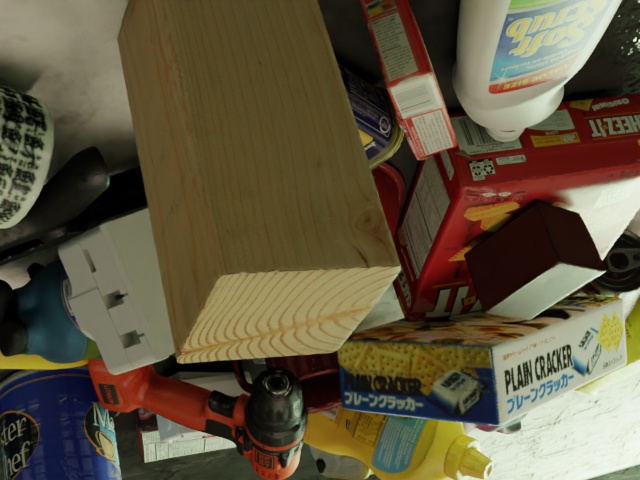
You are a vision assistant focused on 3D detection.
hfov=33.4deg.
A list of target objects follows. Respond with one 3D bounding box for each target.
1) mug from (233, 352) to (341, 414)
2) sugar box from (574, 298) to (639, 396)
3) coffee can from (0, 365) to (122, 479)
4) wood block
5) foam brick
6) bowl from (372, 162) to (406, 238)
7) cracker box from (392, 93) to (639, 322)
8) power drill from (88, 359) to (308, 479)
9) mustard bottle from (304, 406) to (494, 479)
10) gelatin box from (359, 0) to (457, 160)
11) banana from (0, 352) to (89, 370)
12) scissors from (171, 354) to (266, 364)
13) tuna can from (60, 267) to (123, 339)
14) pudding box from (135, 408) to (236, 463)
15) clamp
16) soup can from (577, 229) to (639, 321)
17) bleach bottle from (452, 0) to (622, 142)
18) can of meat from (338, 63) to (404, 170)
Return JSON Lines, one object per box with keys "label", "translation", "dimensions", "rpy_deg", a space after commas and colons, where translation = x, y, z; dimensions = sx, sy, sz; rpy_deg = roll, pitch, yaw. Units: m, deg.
{"label": "mug", "translation": [-0.021, 0.104, 0.958], "dimensions": [0.117, 0.081, 0.093], "rpy_deg": [-12, 151, -5]}
{"label": "sugar box", "translation": [0.317, 0.075, 1.054], "dimensions": [0.048, 0.093, 0.176], "rpy_deg": [16, 138, -44]}
{"label": "coffee can", "translation": [-0.232, 0.194, 0.956], "dimensions": [0.102, 0.140, 0.103], "rpy_deg": [-11, 151, -7]}
{"label": "wood block", "translation": [-0.040, -0.050, 0.555], "dimensions": [0.090, 0.206, 0.090], "rpy_deg": [-1, 148, -24]}
{"label": "foam brick", "translation": [0.153, 0.016, 0.768], "dimensions": [0.052, 0.051, 0.078], "rpy_deg": [12, 142, -38]}
{"label": "bowl", "translation": [-0.005, 0.001, 0.815], "dimensions": [0.162, 0.055, 0.162], "rpy_deg": [-12, 151, -7]}
{"label": "cracker box", "translation": [0.155, -0.018, 0.838], "dimensions": [0.164, 0.072, 0.214], "rpy_deg": [-8, 151, -12]}
{"label": "power drill", "translation": [-0.099, 0.132, 0.900], "dimensions": [0.188, 0.057, 0.184], "rpy_deg": [22, 149, 10]}
{"label": "mustard bottle", "translation": [0.072, 0.173, 0.976], "dimensions": [0.192, 0.096, 0.058], "rpy_deg": [19, 172, 36]}
{"label": "gelatin box", "translation": [0.053, -0.101, 0.646], "dimensions": [0.030, 0.073, 0.089], "rpy_deg": [-19, 152, 9]}
{"label": "banana", "translation": [-0.282, 0.090, 0.866], "dimensions": [0.197, 0.037, 0.070], "rpy_deg": [-2, 166, -20]}
{"label": "scissors", "translation": [-0.053, 0.120, 1.039], "dimensions": [0.201, 0.016, 0.096], "rpy_deg": [-4, 149, -19]}
{"label": "tuna can", "translation": [-0.135, 0.031, 0.747], "dimensions": [0.086, 0.086, 0.034], "rpy_deg": [3, 171, -29]}
{"label": "pudding box", "translation": [-0.133, 0.191, 1.103], "dimensions": [0.113, 0.039, 0.090], "rpy_deg": [-6, 150, -11]}
{"label": "clamp", "translation": [-0.170, -0.019, 0.683], "dimensions": [0.210, 0.036, 0.164], "rpy_deg": [-21, 176, 19]}
{"label": "soup can", "translation": [0.265, 0.042, 0.998], "dimensions": [0.068, 0.068, 0.102], "rpy_deg": [-12, 151, -6]}
{"label": "bleach bottle", "translation": [0.133, -0.139, 0.631], "dimensions": [0.102, 0.068, 0.251], "rpy_deg": [-11, 153, -4]}
{"label": "can of meat", "translation": [-0.012, -0.071, 0.685], "dimensions": [0.102, 0.057, 0.083], "rpy_deg": [-32, 145, 28]}
